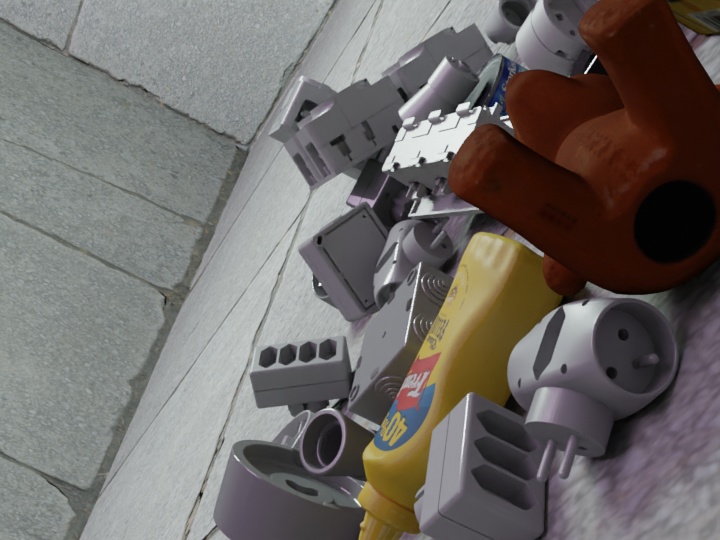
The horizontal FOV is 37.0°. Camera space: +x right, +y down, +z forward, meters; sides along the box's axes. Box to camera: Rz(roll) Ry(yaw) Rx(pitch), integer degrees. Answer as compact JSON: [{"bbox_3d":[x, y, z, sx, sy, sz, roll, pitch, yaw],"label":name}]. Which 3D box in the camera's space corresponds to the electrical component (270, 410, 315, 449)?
[{"bbox_3d":[-0.056,0.160,0.862,0.099,0.064,0.099,-58,13,21],"label":"electrical component"}]

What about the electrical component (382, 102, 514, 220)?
[{"bbox_3d":[0.072,-0.082,0.795,0.121,0.063,0.078,0,63,64],"label":"electrical component"}]

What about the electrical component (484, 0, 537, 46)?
[{"bbox_3d":[0.134,-0.223,0.955,0.040,0.040,0.046,-66,7,-14],"label":"electrical component"}]

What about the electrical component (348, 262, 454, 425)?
[{"bbox_3d":[0.036,0.054,0.739,0.099,0.048,0.099,-52,16,41],"label":"electrical component"}]

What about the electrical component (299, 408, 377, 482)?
[{"bbox_3d":[-0.002,0.120,0.712,0.044,0.065,0.044,-23,56,38],"label":"electrical component"}]

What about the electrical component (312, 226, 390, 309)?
[{"bbox_3d":[-0.002,-0.005,1.055,0.099,0.064,0.099,-43,33,38],"label":"electrical component"}]

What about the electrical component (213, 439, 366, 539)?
[{"bbox_3d":[-0.046,0.164,0.720,0.108,0.108,0.060,-137,68,-78],"label":"electrical component"}]

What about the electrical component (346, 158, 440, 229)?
[{"bbox_3d":[0.040,-0.056,0.945,0.077,0.066,0.047,31,95,49],"label":"electrical component"}]

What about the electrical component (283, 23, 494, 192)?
[{"bbox_3d":[0.027,-0.151,0.988,0.186,0.060,0.105,-33,5,-14],"label":"electrical component"}]

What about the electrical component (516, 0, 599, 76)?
[{"bbox_3d":[0.143,-0.168,0.760,0.047,0.055,0.055,-51,16,57],"label":"electrical component"}]

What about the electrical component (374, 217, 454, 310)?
[{"bbox_3d":[0.048,-0.011,0.846,0.079,0.043,0.077,-52,16,39],"label":"electrical component"}]

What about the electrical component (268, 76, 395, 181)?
[{"bbox_3d":[-0.008,-0.133,1.092,0.061,0.150,0.089,-65,12,-3],"label":"electrical component"}]

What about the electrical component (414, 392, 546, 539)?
[{"bbox_3d":[0.053,0.114,0.540,0.076,0.047,0.065,-53,15,39],"label":"electrical component"}]

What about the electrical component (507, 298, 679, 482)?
[{"bbox_3d":[0.097,0.057,0.482,0.079,0.043,0.077,-67,13,-22],"label":"electrical component"}]

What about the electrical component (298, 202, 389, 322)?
[{"bbox_3d":[0.000,0.000,0.922,0.062,0.096,0.061,-36,3,-19],"label":"electrical component"}]

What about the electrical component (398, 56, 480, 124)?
[{"bbox_3d":[0.068,-0.143,0.886,0.065,0.044,0.044,-52,15,25],"label":"electrical component"}]

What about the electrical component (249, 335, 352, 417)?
[{"bbox_3d":[-0.048,0.106,0.950,0.047,0.083,0.075,-89,-10,-64],"label":"electrical component"}]
